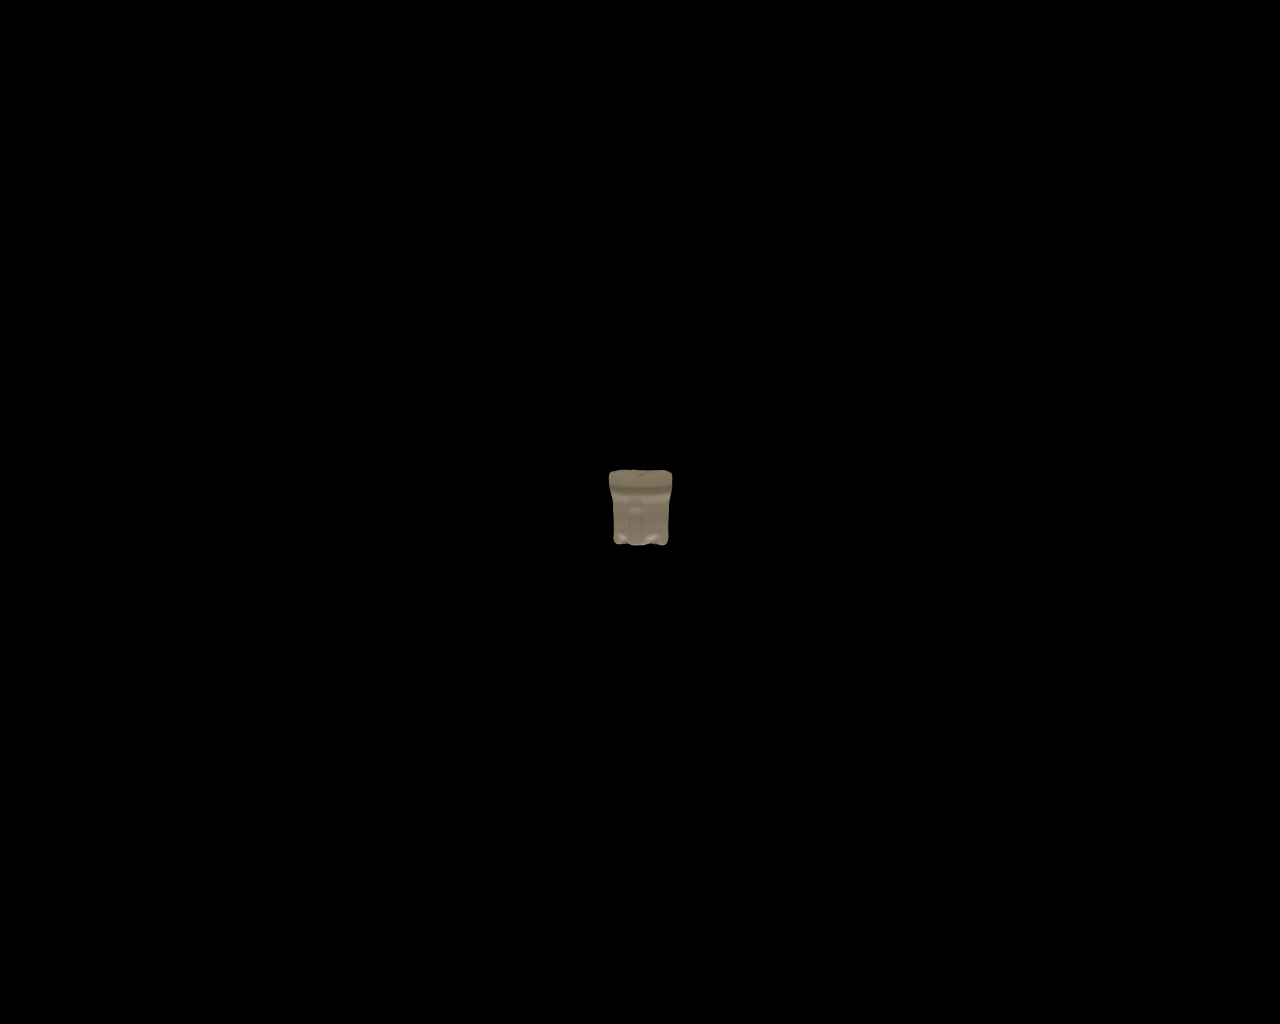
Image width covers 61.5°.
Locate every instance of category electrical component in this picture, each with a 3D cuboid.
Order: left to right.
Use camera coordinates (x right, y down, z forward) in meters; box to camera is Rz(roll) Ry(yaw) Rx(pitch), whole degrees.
[{"bbox_3d":[0.001,-0.003,0.650,0.040,0.046,0.040,0,7,0],"label":"electrical component"}]
